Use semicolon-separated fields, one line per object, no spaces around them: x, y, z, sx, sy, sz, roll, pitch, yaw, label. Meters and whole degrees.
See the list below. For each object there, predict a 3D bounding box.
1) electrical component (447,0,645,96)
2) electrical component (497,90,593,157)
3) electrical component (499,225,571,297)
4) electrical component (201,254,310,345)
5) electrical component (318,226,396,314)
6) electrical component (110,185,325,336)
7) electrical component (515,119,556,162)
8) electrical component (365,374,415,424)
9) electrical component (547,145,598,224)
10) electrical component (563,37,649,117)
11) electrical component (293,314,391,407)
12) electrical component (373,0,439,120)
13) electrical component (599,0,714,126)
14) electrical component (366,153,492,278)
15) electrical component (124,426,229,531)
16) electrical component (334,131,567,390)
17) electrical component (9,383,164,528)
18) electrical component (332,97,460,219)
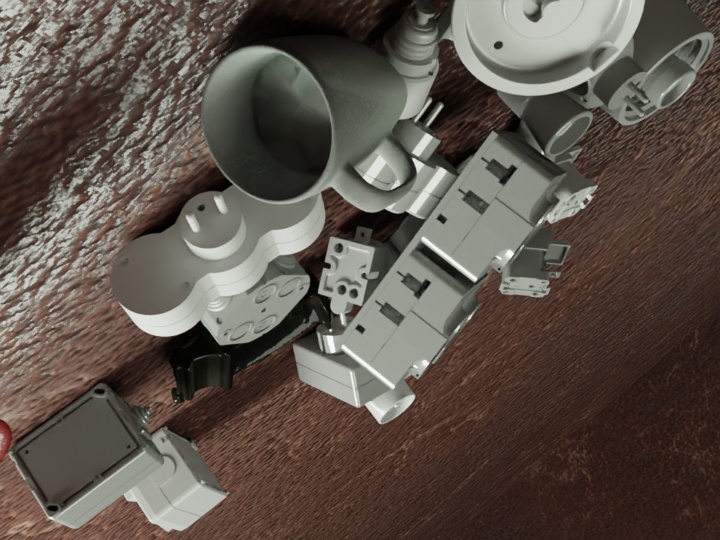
0.099;-0.160;0.608;0.108;0.060;0.108;-5;132;-5;electrical component
0.131;-0.119;0.778;0.044;0.065;0.044;-33;159;-15;electrical component
0.162;-0.009;1.050;0.081;0.063;0.042;5;152;2;electrical component
-0.077;0.008;0.709;0.080;0.051;0.080;-34;159;-15;electrical component
0.000;0.000;0.825;0.055;0.048;0.066;-3;107;-68;electrical component
-0.084;-0.022;0.632;0.138;0.052;0.073;-35;159;-10;electrical component
0.143;-0.109;0.859;0.044;0.044;0.065;-28;152;-29;electrical component
0.027;0.094;1.033;0.079;0.077;0.043;-35;159;-11;electrical component
0.167;-0.077;0.935;0.081;0.063;0.042;-20;151;-42;electrical component
0.184;-0.145;0.795;0.044;0.079;0.077;-35;159;-9;electrical component
-0.016;0.064;0.915;0.047;0.083;0.075;-26;118;-33;electrical component
0.027;-0.123;0.627;0.040;0.040;0.078;-26;156;-32;electrical component
0.237;-0.165;0.872;0.108;0.060;0.108;-34;159;-15;electrical component
0.071;-0.022;0.886;0.150;0.061;0.089;-45;159;16;electrical component
-0.161;0.182;0.918;0.061;0.061;0.096;-38;160;-4;electrical component
0.072;-0.007;0.778;0.186;0.060;0.105;-54;172;15;electrical component
-0.186;0.129;0.762;0.096;0.061;0.061;-36;160;-9;electrical component
0.028;-0.081;0.701;0.073;0.052;0.138;-53;157;15;electrical component
